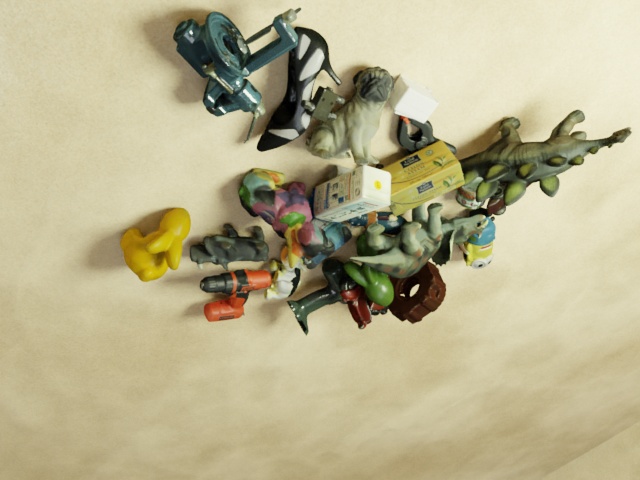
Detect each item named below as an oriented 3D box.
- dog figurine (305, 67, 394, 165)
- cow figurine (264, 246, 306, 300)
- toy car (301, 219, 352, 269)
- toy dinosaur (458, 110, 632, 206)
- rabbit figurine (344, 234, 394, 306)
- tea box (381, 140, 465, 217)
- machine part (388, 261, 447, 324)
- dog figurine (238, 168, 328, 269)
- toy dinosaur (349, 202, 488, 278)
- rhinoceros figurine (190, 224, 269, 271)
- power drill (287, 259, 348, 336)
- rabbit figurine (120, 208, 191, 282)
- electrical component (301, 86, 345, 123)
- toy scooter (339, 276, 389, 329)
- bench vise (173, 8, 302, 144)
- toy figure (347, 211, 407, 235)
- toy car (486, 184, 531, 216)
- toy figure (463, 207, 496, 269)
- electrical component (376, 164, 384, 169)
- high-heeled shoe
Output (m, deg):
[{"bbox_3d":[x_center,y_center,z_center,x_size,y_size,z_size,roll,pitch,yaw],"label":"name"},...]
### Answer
[{"bbox_3d":[0.056,-0.258,1.095,0.172,0.121,0.190,9,104,11],"label":"dog figurine"},{"bbox_3d":[-0.080,0.086,1.384,0.098,0.068,0.167,8,134,-27],"label":"cow figurine"},{"bbox_3d":[-0.003,-0.004,1.288,0.109,0.161,0.103,-41,84,32],"label":"toy car"},{"bbox_3d":[0.413,-0.171,1.168,0.472,0.198,0.105,-7,132,41],"label":"toy dinosaur"},{"bbox_3d":[0.145,0.074,1.323,0.121,0.170,0.159,-21,150,38],"label":"rabbit figurine"},{"bbox_3d":[0.214,-0.134,1.168,0.170,0.098,0.068,-27,134,5],"label":"tea box"},{"bbox_3d":[0.250,0.133,1.436,0.056,0.179,0.179,34,118,-32],"label":"machine part"},{"bbox_3d":[-0.079,-0.044,1.160,0.191,0.219,0.108,19,122,-28],"label":"dog figurine"},{"bbox_3d":[0.214,0.019,1.257,0.405,0.131,0.191,-29,120,-29],"label":"toy dinosaur"},{"bbox_3d":[-0.218,0.022,1.297,0.190,0.073,0.112,-3,144,-12],"label":"rhinoceros figurine"},{"bbox_3d":[0.027,0.171,1.457,0.207,0.086,0.231,-28,129,-2],"label":"power drill"},{"bbox_3d":[-0.358,0.002,1.205,0.173,0.162,0.121,-46,115,6],"label":"rabbit figurine"},{"bbox_3d":[0.005,-0.260,1.020,0.094,0.021,0.063,9,114,-47],"label":"electrical component"},{"bbox_3d":[0.125,0.161,1.393,0.184,0.135,0.075,3,160,-44],"label":"toy scooter"},{"bbox_3d":[-0.129,-0.318,0.951,0.241,0.129,0.223,-22,124,26],"label":"bench vise"},{"bbox_3d":[0.138,-0.046,1.319,0.154,0.058,0.064,12,120,-17],"label":"toy figure"},{"bbox_3d":[0.469,-0.137,1.279,0.202,0.053,0.089,-38,149,-2],"label":"toy car"},{"bbox_3d":[0.416,-0.005,1.405,0.082,0.089,0.179,-5,126,10],"label":"toy figure"},{"bbox_3d":[0.130,-0.130,1.245,0.078,0.045,0.102,-4,133,-11],"label":"electrical component"},{"bbox_3d":[-0.070,-0.283,1.034,0.249,0.086,0.145,-40,127,16],"label":"high-heeled shoe"}]
